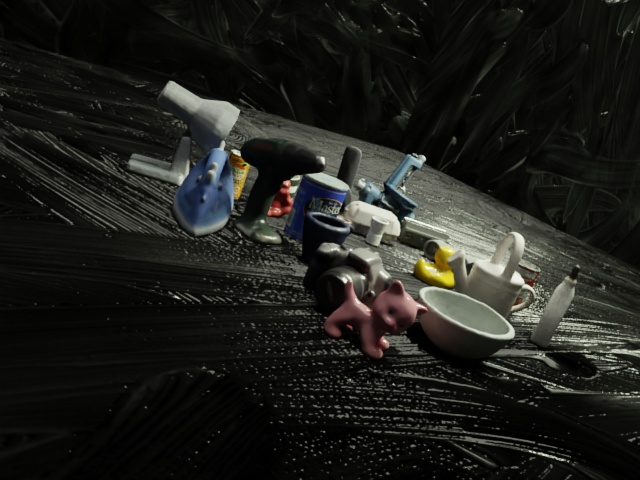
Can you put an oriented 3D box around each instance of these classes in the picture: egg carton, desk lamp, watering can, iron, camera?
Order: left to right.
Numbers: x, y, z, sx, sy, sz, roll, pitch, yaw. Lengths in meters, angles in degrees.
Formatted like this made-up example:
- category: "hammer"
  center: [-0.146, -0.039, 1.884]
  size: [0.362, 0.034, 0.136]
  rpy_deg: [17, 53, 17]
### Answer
- category: "desk lamp"
  center: [-0.305, -0.235, 1.292]
  size: [0.204, 0.213, 0.117]
  rpy_deg: [15, 17, -18]
- category: "iron"
  center: [-0.216, -0.109, 1.122]
  size: [0.119, 0.141, 0.258]
  rpy_deg: [17, 16, -12]
- category: "camera"
  center: [0.037, 0.060, 0.952]
  size: [0.142, 0.101, 0.137]
  rpy_deg: [27, 17, 23]
- category: "egg carton"
  center: [0.132, -0.047, 1.473]
  size: [0.150, 0.069, 0.107]
  rpy_deg: [19, 16, -6]
- category: "watering can"
  center: [0.329, 0.074, 1.093]
  size: [0.173, 0.194, 0.100]
  rpy_deg: [14, 17, -22]

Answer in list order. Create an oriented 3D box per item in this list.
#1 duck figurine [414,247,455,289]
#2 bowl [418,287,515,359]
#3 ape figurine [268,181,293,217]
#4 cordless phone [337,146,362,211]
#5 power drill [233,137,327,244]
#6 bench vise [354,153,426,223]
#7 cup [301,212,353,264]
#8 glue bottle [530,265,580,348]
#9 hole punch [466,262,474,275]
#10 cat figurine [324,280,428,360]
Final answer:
- category: "duck figurine"
  center: [0.266, 0.054, 1.276]
  size: [0.105, 0.086, 0.077]
  rpy_deg: [16, 17, -16]
- category: "bowl"
  center: [0.229, 0.147, 0.947]
  size: [0.167, 0.075, 0.167]
  rpy_deg: [19, 16, -5]
- category: "ape figurine"
  center: [-0.096, -0.103, 1.335]
  size: [0.078, 0.092, 0.076]
  rpy_deg: [18, 16, -10]
- category: "cordless phone"
  center: [0.036, -0.185, 1.598]
  size: [0.147, 0.185, 0.094]
  rpy_deg: [25, 17, 17]
- category: "power drill"
  center: [-0.091, -0.103, 1.132]
  size: [0.076, 0.208, 0.228]
  rpy_deg: [4, 23, -45]
- category: "bench vise"
  center: [0.210, -0.151, 1.637]
  size: [0.208, 0.220, 0.121]
  rpy_deg: [7, 21, -38]
- category: "cup"
  center: [0.010, 0.004, 1.112]
  size: [0.118, 0.095, 0.091]
  rpy_deg: [3, 23, -46]
- category: "glue bottle"
  center: [0.471, 0.127, 1.131]
  size: [0.037, 0.173, 0.078]
  rpy_deg: [27, 17, 22]
- category: "hole punch"
  center: [0.373, 0.084, 1.300]
  size: [0.109, 0.091, 0.101]
  rpy_deg: [18, 16, -8]
- category: "cat figurine"
  center: [0.085, 0.104, 0.836]
  size: [0.127, 0.118, 0.067]
  rpy_deg: [25, 17, 15]
